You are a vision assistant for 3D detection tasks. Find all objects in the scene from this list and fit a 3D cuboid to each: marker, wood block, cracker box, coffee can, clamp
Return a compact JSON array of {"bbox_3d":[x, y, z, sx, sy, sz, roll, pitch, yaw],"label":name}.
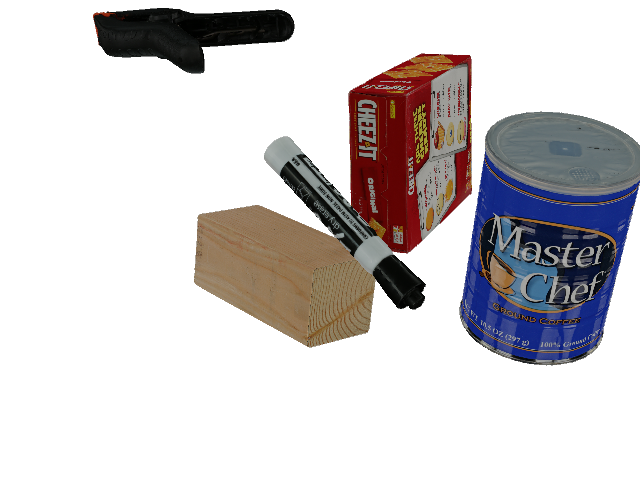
[{"bbox_3d":[0.013,-0.009,0.563,0.121,0.020,0.020,48,24,23],"label":"marker"},{"bbox_3d":[-0.043,0.034,1.177,0.090,0.090,0.206,-10,23,-40],"label":"wood block"},{"bbox_3d":[0.099,-0.100,1.134,0.072,0.164,0.213,7,22,24],"label":"cracker box"},{"bbox_3d":[0.153,-0.002,0.722,0.103,0.140,0.103,2,33,-2],"label":"coffee can"},{"bbox_3d":[-0.108,-0.166,0.848,0.172,0.039,0.120,20,29,41],"label":"clamp"}]
